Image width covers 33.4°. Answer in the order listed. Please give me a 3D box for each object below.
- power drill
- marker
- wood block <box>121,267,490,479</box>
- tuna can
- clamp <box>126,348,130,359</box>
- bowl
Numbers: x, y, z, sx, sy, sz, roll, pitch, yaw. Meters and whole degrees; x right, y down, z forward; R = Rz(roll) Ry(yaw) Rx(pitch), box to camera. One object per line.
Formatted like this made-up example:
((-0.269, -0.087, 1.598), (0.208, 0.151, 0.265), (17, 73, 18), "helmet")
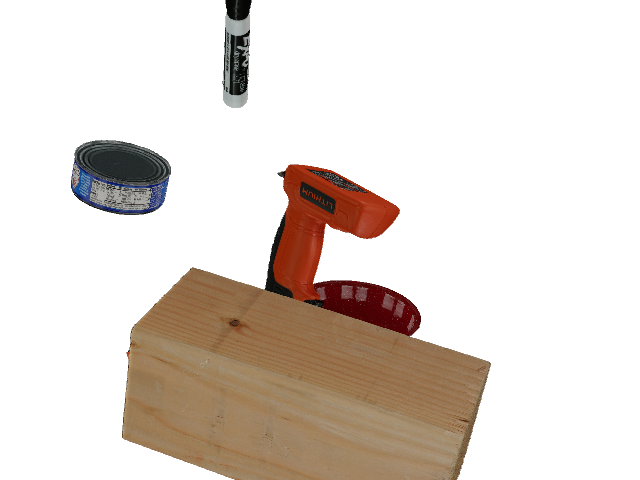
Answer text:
((-0.003, 0.043, 0.897), (0.185, 0.188, 0.057), (32, 17, 38), "power drill")
((-0.060, -0.140, 0.762), (0.020, 0.020, 0.121), (0, -32, -6), "marker")
((-0.009, 0.101, 0.671), (0.206, 0.090, 0.090), (17, 30, 13), "wood block")
((-0.178, -0.056, 0.951), (0.086, 0.034, 0.086), (13, 26, -6), "tuna can")
((-0.130, 0.092, 1.137), (0.120, 0.039, 0.171), (-7, 23, 35), "clamp")
((0.039, 0.108, 1.291), (0.162, 0.055, 0.162), (4, 24, -2), "bowl")
